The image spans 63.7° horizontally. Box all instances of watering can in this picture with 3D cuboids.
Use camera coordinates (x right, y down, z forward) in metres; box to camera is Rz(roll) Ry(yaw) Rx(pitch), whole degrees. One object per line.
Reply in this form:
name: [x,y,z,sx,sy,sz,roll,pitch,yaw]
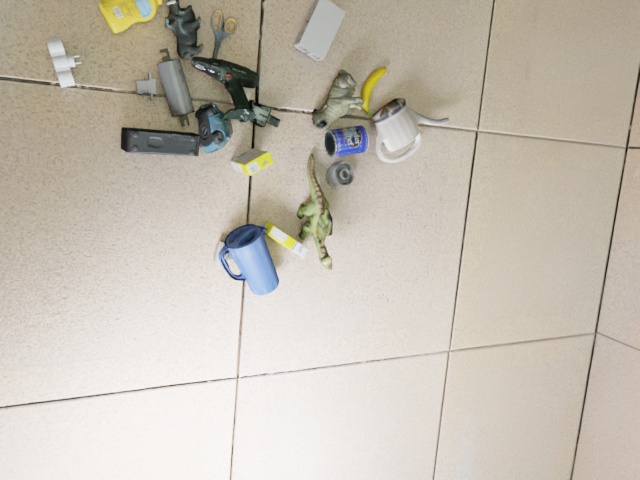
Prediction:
watering can: [0.336,-0.451,1.995,0.350,0.104,0.221,-37,113,-15]

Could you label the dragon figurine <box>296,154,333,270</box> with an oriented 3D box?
dragon figurine: [0.006,-0.092,1.831,0.122,0.245,0.405,-9,106,-19]
